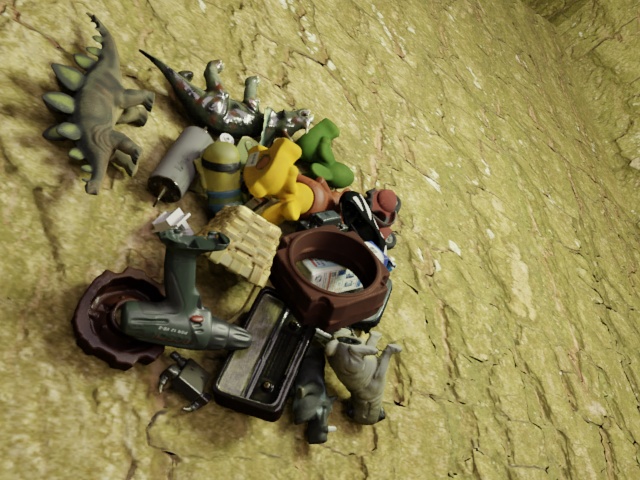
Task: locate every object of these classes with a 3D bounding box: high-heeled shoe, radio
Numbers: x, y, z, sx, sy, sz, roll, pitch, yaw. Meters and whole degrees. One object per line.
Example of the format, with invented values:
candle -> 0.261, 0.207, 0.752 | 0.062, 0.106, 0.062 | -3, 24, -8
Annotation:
high-heeled shoe -> 0.105, 0.002, 1.275 | 0.145, 0.086, 0.248 | -23, 94, -79
radio -> -0.096, 0.213, 1.008 | 0.131, 0.073, 0.229 | 21, 58, 6

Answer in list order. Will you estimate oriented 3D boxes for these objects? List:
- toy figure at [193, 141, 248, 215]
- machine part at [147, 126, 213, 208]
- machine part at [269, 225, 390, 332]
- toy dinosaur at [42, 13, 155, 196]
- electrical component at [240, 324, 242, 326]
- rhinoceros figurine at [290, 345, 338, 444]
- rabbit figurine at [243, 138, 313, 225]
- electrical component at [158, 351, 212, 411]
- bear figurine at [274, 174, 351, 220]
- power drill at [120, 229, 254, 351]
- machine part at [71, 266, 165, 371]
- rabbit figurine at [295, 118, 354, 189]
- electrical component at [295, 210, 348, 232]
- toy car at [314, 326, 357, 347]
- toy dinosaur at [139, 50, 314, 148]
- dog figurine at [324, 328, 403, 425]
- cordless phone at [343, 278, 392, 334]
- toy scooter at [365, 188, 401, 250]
toy figure -> -0.198, -0.115, 1.119 | 0.082, 0.089, 0.180 | -25, 114, -56
machine part -> -0.290, -0.160, 1.126 | 0.079, 0.079, 0.243 | 36, 47, -16
machine part -> 0.019, 0.067, 1.049 | 0.201, 0.087, 0.201 | -13, 49, -34
toy dinosaur -> -0.436, -0.277, 1.068 | 0.198, 0.105, 0.471 | 15, 51, -27
electrical component -> -0.115, 0.187, 1.093 | 0.094, 0.021, 0.063 | 41, 47, -12
rhinoceros figurine -> -0.019, 0.305, 1.069 | 0.112, 0.073, 0.190 | 23, 50, -39
rabbit figurine -> -0.071, -0.107, 1.124 | 0.173, 0.122, 0.162 | 41, 43, -47
electrical component -> -0.237, 0.252, 0.946 | 0.102, 0.045, 0.078 | 41, 18, -15
bear figurine -> -0.007, -0.094, 1.300 | 0.132, 0.120, 0.196 | 18, 8, 23
power drill -> -0.206, 0.088, 0.902 | 0.232, 0.207, 0.086 | 7, 21, -24
machine part -> -0.334, 0.135, 0.929 | 0.179, 0.056, 0.179 | 18, 55, -28
rabbit figurine -> 0.014, -0.198, 1.358 | 0.170, 0.121, 0.159 | 49, 52, 1
electrical component -> -0.002, -0.004, 1.215 | 0.115, 0.134, 0.058 | -16, 46, -43
toy car -> -0.001, 0.187, 1.155 | 0.201, 0.056, 0.073 | 30, 33, -22
toy dinosaur -> -0.222, -0.300, 1.246 | 0.405, 0.131, 0.192 | 8, 59, -28
dog figurine -> 0.067, 0.288, 1.087 | 0.172, 0.121, 0.190 | 10, 98, -19
cordless phone -> 0.065, 0.118, 1.246 | 0.184, 0.088, 0.146 | 29, 48, 0
toy scooter -> 0.147, -0.071, 1.421 | 0.135, 0.075, 0.184 | 24, 56, -24
